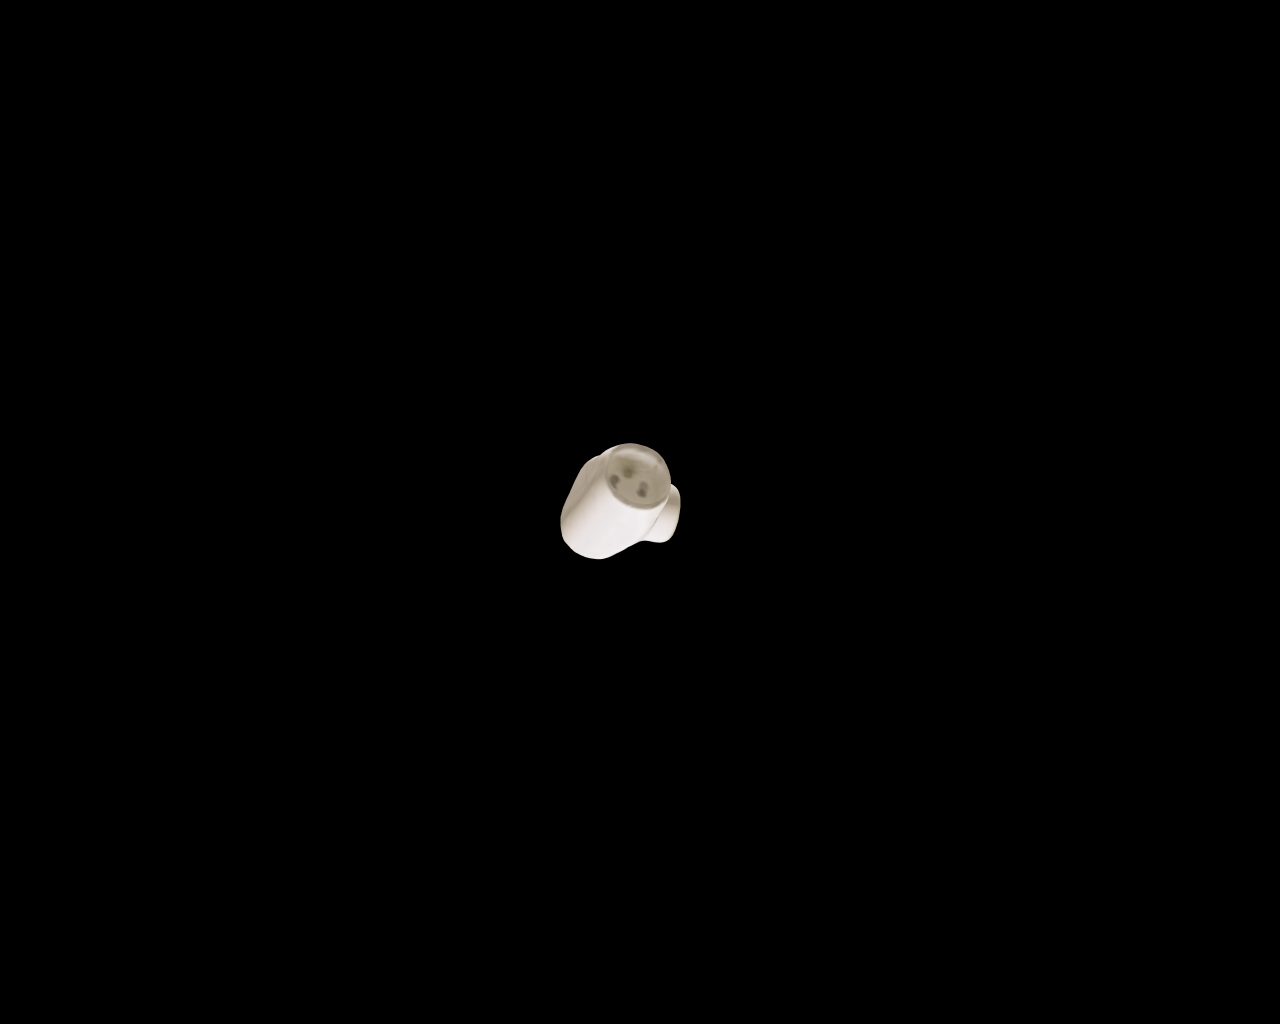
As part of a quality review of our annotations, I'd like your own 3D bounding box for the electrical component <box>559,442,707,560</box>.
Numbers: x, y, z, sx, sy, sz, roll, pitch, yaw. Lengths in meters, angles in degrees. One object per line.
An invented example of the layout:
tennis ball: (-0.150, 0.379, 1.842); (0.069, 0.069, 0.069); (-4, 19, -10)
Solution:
electrical component: (0.001, -0.003, 0.650); (0.079, 0.044, 0.077); (11, -29, -21)
